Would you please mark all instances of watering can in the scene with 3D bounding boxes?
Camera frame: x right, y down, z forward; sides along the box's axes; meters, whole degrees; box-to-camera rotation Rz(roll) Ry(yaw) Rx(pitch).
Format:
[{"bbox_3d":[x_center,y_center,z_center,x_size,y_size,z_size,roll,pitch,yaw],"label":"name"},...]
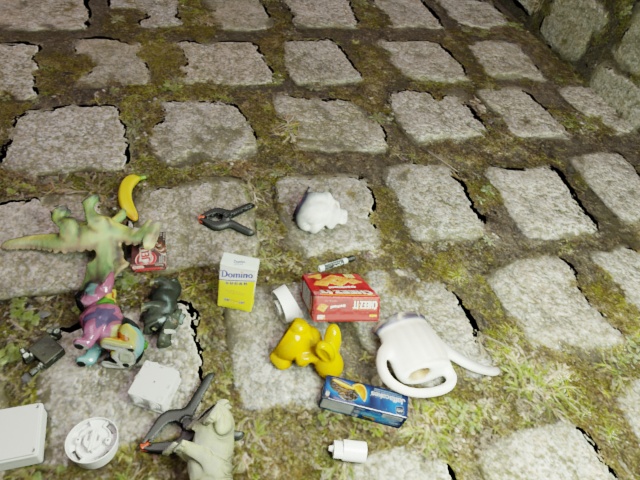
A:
[{"bbox_3d":[0.278,0.285,1.303,0.348,0.102,0.229,-1,46,-29],"label":"watering can"}]

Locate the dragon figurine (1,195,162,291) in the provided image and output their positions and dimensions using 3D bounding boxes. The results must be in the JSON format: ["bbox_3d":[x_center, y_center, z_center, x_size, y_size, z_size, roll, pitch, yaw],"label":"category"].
[{"bbox_3d":[-0.615,0.024,1.355,0.412,0.119,0.247,-24,60,-9],"label":"dragon figurine"}]

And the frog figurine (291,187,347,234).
[{"bbox_3d":[0.005,-0.079,1.565,0.159,0.122,0.138,25,81,0],"label":"frog figurine"}]
